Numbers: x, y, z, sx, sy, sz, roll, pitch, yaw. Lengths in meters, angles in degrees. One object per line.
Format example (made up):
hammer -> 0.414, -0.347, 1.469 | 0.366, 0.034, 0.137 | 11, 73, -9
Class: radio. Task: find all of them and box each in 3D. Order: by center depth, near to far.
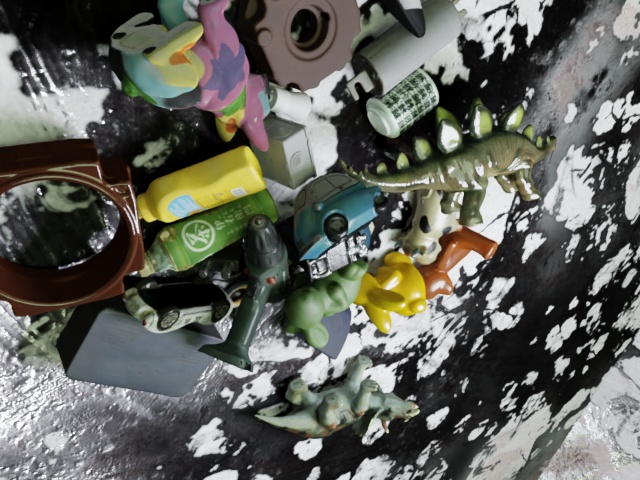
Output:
radio -> -0.278, 0.164, 0.845 | 0.229, 0.073, 0.131 | 28, 101, -43

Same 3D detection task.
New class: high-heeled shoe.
high-heeled shoe -> 0.121, -0.418, 0.737 | 0.145, 0.086, 0.248 | -38, 122, 7

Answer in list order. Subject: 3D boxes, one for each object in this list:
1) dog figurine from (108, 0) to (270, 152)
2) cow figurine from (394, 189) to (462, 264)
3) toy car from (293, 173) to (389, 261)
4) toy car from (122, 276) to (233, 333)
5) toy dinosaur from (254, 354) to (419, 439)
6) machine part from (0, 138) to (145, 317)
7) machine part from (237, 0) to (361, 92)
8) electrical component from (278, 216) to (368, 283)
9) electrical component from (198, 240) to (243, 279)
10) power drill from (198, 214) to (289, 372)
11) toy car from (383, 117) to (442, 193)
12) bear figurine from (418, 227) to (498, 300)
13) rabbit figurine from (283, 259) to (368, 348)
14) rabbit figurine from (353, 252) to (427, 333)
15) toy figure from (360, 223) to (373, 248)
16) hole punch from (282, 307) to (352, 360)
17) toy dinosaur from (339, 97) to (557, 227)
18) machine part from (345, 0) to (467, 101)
dog figurine -> -0.142, -0.186, 0.677 | 0.191, 0.109, 0.219 | -57, 146, -29
cow figurine -> 0.222, -0.038, 1.083 | 0.127, 0.086, 0.194 | -12, 122, -29
toy car -> 0.018, -0.047, 0.796 | 0.162, 0.103, 0.109 | -34, 176, -25
toy car -> -0.211, 0.097, 0.818 | 0.056, 0.074, 0.201 | -54, 156, 18
toy dinosaur -> 0.024, 0.381, 1.198 | 0.405, 0.131, 0.192 | -6, 121, -27
machine part -> -0.328, -0.014, 0.660 | 0.201, 0.087, 0.201 | -12, 127, -23
machine part -> -0.023, -0.296, 0.742 | 0.179, 0.056, 0.179 | -21, 130, -27
electrical component -> -0.002, -0.003, 0.897 | 0.115, 0.134, 0.058 | -25, 131, -20
electrical component -> -0.157, 0.028, 0.851 | 0.063, 0.094, 0.021 | 4, 125, 3
power drill -> -0.110, 0.088, 0.818 | 0.232, 0.086, 0.207 | 80, 24, -69
toy car -> 0.206, -0.152, 0.973 | 0.202, 0.053, 0.089 | 30, 87, -20
bear figurine -> 0.283, 0.062, 1.169 | 0.195, 0.132, 0.120 | -64, 162, 6
rabbit figurine -> -0.016, 0.100, 0.919 | 0.170, 0.121, 0.159 | -30, 142, -59
rabbit figurine -> 0.117, 0.108, 1.073 | 0.173, 0.162, 0.121 | 12, 124, -23
toy figure -> 0.058, -0.044, 0.974 | 0.064, 0.058, 0.154 | -28, 127, -27
hole punch -> 0.007, 0.161, 1.052 | 0.116, 0.092, 0.142 | -52, 132, -2
toy dinosaur -> 0.244, -0.131, 0.909 | 0.471, 0.105, 0.198 | -21, 113, -25
machine part -> 0.136, -0.305, 0.843 | 0.243, 0.079, 0.079 | -38, 135, -9
